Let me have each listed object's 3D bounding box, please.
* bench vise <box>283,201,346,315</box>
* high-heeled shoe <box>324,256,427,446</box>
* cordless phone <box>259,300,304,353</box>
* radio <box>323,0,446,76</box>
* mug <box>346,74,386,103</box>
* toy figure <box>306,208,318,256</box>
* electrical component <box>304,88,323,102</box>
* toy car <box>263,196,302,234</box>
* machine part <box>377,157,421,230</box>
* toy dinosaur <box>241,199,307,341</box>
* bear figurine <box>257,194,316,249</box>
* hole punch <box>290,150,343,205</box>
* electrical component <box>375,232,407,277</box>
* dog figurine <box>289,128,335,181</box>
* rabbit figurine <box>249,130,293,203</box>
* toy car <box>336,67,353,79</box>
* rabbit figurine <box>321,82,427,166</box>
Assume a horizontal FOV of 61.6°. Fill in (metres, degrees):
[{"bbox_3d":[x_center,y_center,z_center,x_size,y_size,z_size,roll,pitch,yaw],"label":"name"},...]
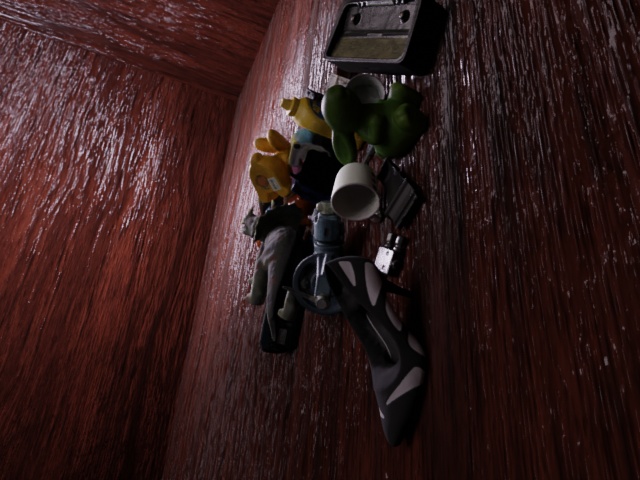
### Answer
[{"bbox_3d":[0.014,0.048,0.965,0.241,0.129,0.223,-75,-2,-74],"label":"bench vise"},{"bbox_3d":[0.063,0.141,0.732,0.086,0.145,0.249,132,150,-56],"label":"high-heeled shoe"},{"bbox_3d":[-0.109,0.200,1.301,0.184,0.089,0.146,149,133,-71],"label":"cordless phone"},{"bbox_3d":[0.115,-0.381,0.999,0.230,0.073,0.131,24,98,47],"label":"radio"},{"bbox_3d":[0.086,-0.266,1.089,0.107,0.081,0.109,36,-102,-83],"label":"mug"},{"bbox_3d":[-0.004,-0.004,1.192,0.057,0.064,0.154,61,-147,-53],"label":"toy figure"},{"bbox_3d":[0.016,-0.317,1.298,0.058,0.115,0.134,-67,21,17],"label":"electrical component"},{"bbox_3d":[-0.098,-0.049,1.463,0.102,0.109,0.162,92,166,-49],"label":"toy car"},{"bbox_3d":[0.129,-0.081,0.895,0.139,0.039,0.084,-101,27,-51],"label":"machine part"},{"bbox_3d":[-0.080,0.035,1.107,0.405,0.131,0.192,-125,44,-67],"label":"toy dinosaur"},{"bbox_3d":[-0.057,-0.027,1.322,0.196,0.132,0.120,-44,-17,1],"label":"bear figurine"},{"bbox_3d":[-0.004,-0.118,1.179,0.092,0.142,0.116,-51,16,48],"label":"hole punch"},{"bbox_3d":[0.112,0.035,0.871,0.063,0.021,0.094,-148,75,-71],"label":"electrical component"},{"bbox_3d":[-0.011,-0.236,1.302,0.191,0.109,0.219,88,-175,-48],"label":"dog figurine"},{"bbox_3d":[-0.105,-0.196,1.368,0.122,0.162,0.173,-22,16,49],"label":"rabbit figurine"},{"bbox_3d":[0.060,-0.437,1.315,0.202,0.053,0.089,87,-171,-68],"label":"toy car"},{"bbox_3d":[0.076,-0.214,0.943,0.159,0.170,0.121,129,151,-49],"label":"rabbit figurine"}]
